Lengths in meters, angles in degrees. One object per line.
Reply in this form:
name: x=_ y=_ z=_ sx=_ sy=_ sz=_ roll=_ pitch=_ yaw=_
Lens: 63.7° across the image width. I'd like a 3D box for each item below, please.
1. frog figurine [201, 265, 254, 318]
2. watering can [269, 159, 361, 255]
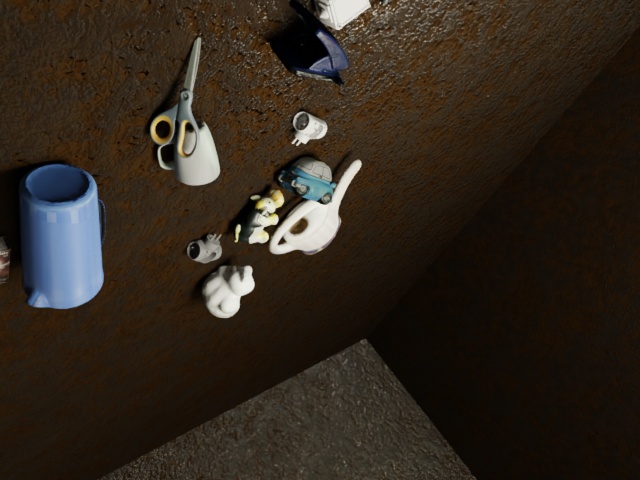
frog figurine: x=-0.246 y=0.132 z=1.389 sx=0.122 sy=0.140 sz=0.157 roll=12 pitch=-29 yaw=-28
watering can: x=0.004 y=-0.073 z=1.453 sx=0.347 sy=0.105 sz=0.222 roll=-41 pitch=-21 yaw=2
